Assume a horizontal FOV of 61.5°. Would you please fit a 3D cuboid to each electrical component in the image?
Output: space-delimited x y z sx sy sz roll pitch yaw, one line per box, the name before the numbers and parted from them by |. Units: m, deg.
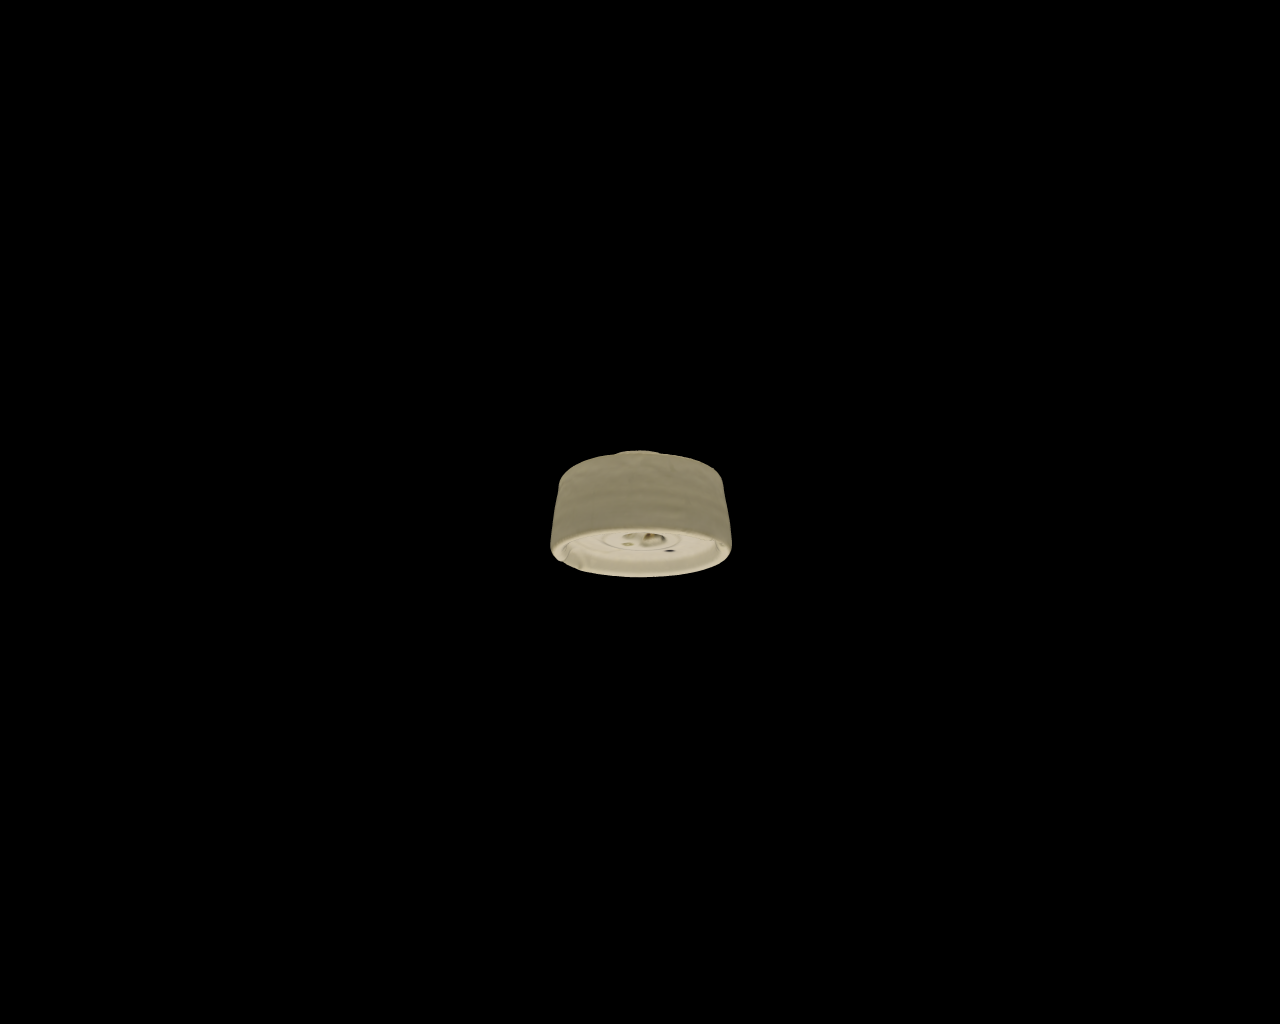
electrical component | 0.001 -0.003 0.650 0.108 0.060 0.108 0 -18 0
